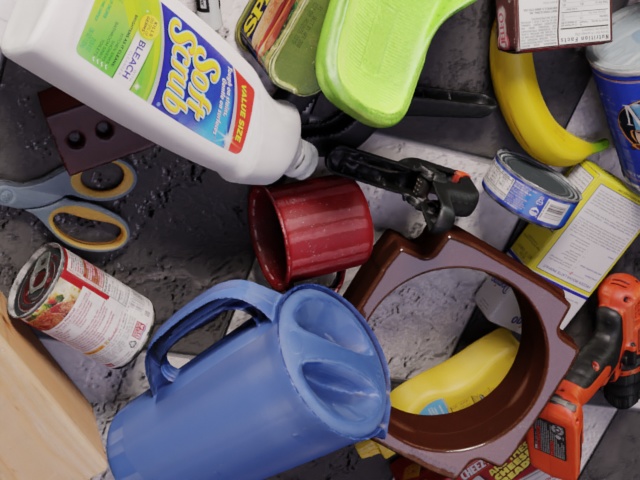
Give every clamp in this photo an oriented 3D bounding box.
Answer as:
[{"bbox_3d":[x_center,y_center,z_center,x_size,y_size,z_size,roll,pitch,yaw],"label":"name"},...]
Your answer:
[{"bbox_3d":[0.045,-0.121,0.880,0.210,0.036,0.164,-33,128,3],"label":"clamp"},{"bbox_3d":[0.078,-0.049,0.901,0.039,0.120,0.171,-58,165,16],"label":"clamp"}]

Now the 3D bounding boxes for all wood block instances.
[{"bbox_3d":[-0.268,0.119,0.870,0.090,0.091,0.206,-30,126,-4],"label":"wood block"}]

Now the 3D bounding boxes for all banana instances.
[{"bbox_3d":[0.189,-0.123,0.941,0.069,0.037,0.197,-53,129,-12],"label":"banana"}]

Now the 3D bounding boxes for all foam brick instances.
[{"bbox_3d":[-0.166,-0.092,0.805,0.078,0.051,0.053,-21,125,-8],"label":"foam brick"}]

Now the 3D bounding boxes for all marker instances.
[{"bbox_3d":[-0.086,-0.213,0.783,0.020,0.020,0.121,-13,123,-14],"label":"marker"}]

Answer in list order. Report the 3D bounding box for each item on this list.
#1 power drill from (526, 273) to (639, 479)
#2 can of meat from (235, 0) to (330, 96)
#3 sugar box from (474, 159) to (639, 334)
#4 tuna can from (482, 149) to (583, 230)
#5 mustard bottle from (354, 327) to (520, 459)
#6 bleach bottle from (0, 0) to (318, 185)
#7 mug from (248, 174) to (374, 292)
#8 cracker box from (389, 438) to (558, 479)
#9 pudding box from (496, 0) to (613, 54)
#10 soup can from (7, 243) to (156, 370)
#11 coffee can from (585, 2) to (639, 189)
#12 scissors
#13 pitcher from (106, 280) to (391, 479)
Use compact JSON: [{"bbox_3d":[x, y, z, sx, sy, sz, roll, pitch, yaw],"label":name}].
[{"bbox_3d":[0.275,0.151,1.080,0.187,0.057,0.184,-47,138,-34],"label":"power drill"},{"bbox_3d":[-0.012,-0.167,0.800,0.057,0.084,0.102,21,111,-30],"label":"can of meat"},{"bbox_3d":[0.236,0.014,1.035,0.093,0.048,0.176,24,112,-31],"label":"sugar box"},{"bbox_3d":[0.189,-0.045,0.954,0.086,0.086,0.034,15,115,-28],"label":"tuna can"},{"bbox_3d":[0.121,0.166,1.072,0.191,0.058,0.096,-29,139,-2],"label":"mustard bottle"},{"bbox_3d":[-0.095,-0.115,0.763,0.250,0.068,0.102,28,78,-38],"label":"bleach bottle"},{"bbox_3d":[-0.006,0.001,0.901,0.081,0.093,0.117,-13,111,-20],"label":"mug"},{"bbox_3d":[0.193,0.279,1.165,0.164,0.072,0.213,-33,125,-1],"label":"cracker box"},{"bbox_3d":[0.189,-0.211,0.863,0.090,0.039,0.113,-8,105,-18],"label":"pudding box"},{"bbox_3d":[-0.194,0.056,0.875,0.068,0.068,0.102,-47,126,10],"label":"soup can"},{"bbox_3d":[0.301,-0.126,0.939,0.103,0.103,0.140,-31,127,-2],"label":"coffee can"},{"bbox_3d":[-0.229,-0.050,0.829,0.201,0.016,0.096,26,106,-32],"label":"scissors"},{"bbox_3d":[-0.075,0.137,0.897,0.243,0.149,0.144,-32,159,32],"label":"pitcher"}]
